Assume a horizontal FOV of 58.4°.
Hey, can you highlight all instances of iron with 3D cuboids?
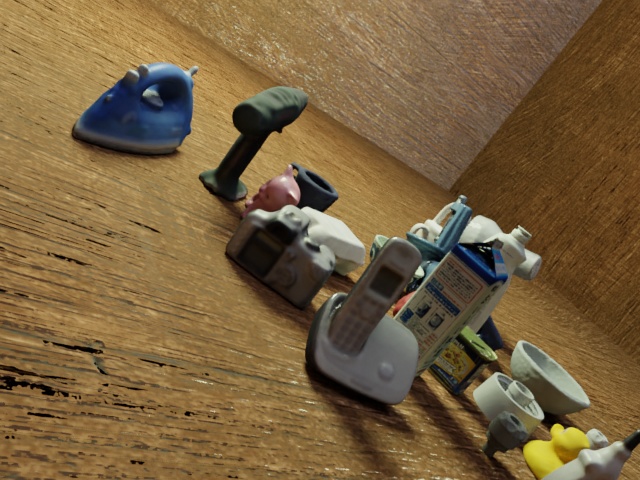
[{"bbox_3d":[-0.273,-0.221,0.896,0.118,0.141,0.258,37,16,1],"label":"iron"}]

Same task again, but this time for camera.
[{"bbox_3d":[-0.041,0.006,0.830,0.143,0.100,0.137,37,16,0],"label":"camera"}]

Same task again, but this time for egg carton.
[{"bbox_3d":[0.009,0.004,0.993,0.151,0.069,0.107,19,24,-47],"label":"egg carton"}]

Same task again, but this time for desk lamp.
[{"bbox_3d":[0.370,0.080,1.271,0.202,0.213,0.118,46,19,28],"label":"desk lamp"}]

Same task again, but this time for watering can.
[{"bbox_3d":[0.285,-0.002,1.354,0.100,0.194,0.173,47,19,31],"label":"watering can"}]

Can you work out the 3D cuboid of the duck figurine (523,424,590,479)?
[{"bbox_3d":[0.354,0.315,0.829,0.078,0.086,0.104,31,18,-21],"label":"duck figurine"}]

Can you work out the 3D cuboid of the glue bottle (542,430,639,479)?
[{"bbox_3d":[0.325,0.287,0.689,0.078,0.173,0.037,33,17,-15],"label":"glue bottle"}]

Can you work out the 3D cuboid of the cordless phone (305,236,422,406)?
[{"bbox_3d":[0.081,0.096,0.686,0.148,0.185,0.094,30,18,-23],"label":"cordless phone"}]

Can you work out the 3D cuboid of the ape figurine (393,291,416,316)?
[{"bbox_3d":[0.175,0.115,0.992,0.078,0.092,0.076,31,17,-20],"label":"ape figurine"}]

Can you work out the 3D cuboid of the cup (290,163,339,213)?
[{"bbox_3d":[-0.035,-0.083,1.090,0.117,0.095,0.092,42,17,17],"label":"cup"}]

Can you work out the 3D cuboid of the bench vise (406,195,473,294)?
[{"bbox_3d":[0.262,0.023,1.192,0.122,0.219,0.206,23,22,-40],"label":"bench vise"}]

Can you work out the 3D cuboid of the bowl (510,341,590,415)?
[{"bbox_3d":[0.424,0.276,1.097,0.168,0.074,0.167,34,17,-11],"label":"bowl"}]

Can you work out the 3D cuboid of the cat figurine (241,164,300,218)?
[{"bbox_3d":[-0.072,-0.074,0.952,0.067,0.117,0.127,32,17,-15],"label":"cat figurine"}]

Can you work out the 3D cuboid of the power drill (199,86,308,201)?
[{"bbox_3d":[-0.110,-0.174,0.983,0.075,0.208,0.230,37,16,2],"label":"power drill"}]

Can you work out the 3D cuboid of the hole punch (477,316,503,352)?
[{"bbox_3d":[0.322,0.169,1.148,0.101,0.091,0.108,33,17,-13],"label":"hole punch"}]
